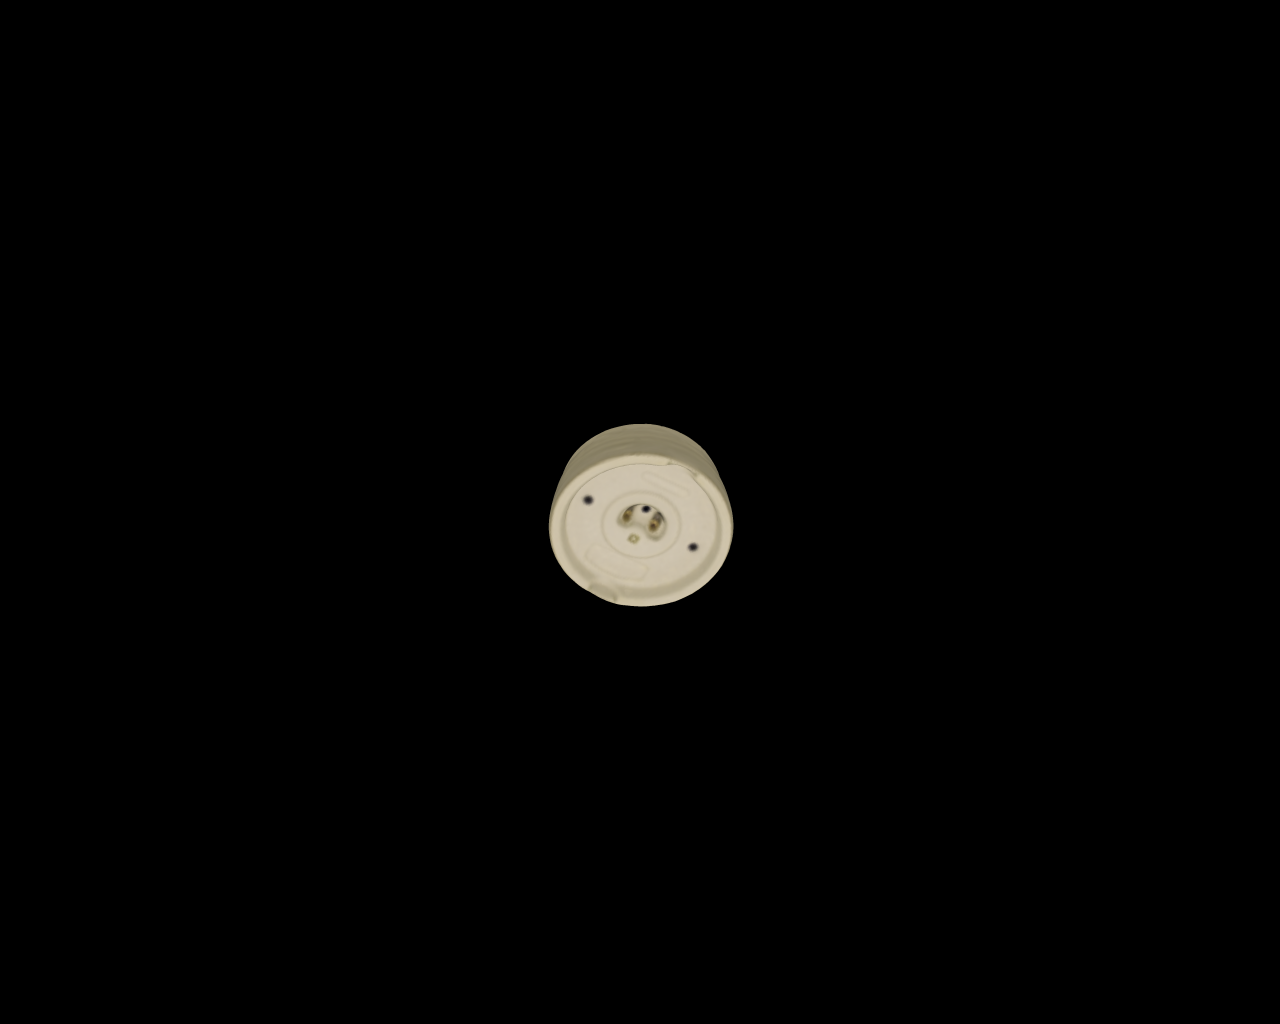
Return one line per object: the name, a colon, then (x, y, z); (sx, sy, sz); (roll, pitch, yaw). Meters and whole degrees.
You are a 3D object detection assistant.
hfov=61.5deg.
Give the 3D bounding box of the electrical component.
electrical component: (0.001, -0.003, 0.650); (0.108, 0.108, 0.060); (0, 32, 0)
